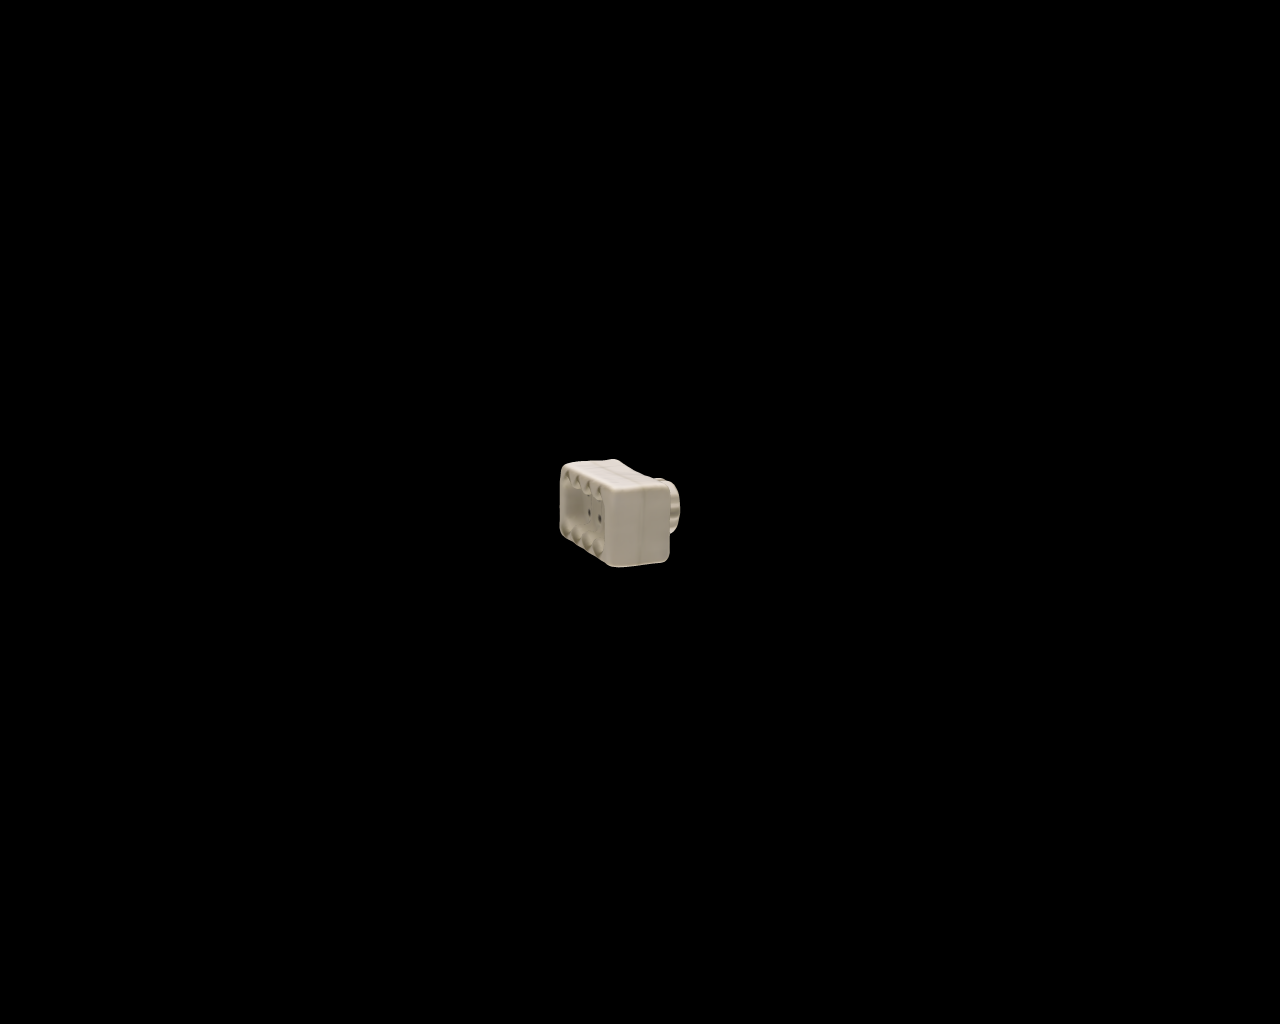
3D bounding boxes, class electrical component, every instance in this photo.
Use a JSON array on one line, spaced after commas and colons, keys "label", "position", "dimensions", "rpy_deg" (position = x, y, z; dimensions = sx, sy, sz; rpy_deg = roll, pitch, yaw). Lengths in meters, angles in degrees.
[{"label": "electrical component", "position": [0.001, -0.003, 0.650], "dimensions": [0.076, 0.047, 0.083], "rpy_deg": [-6, 15, -23]}]
